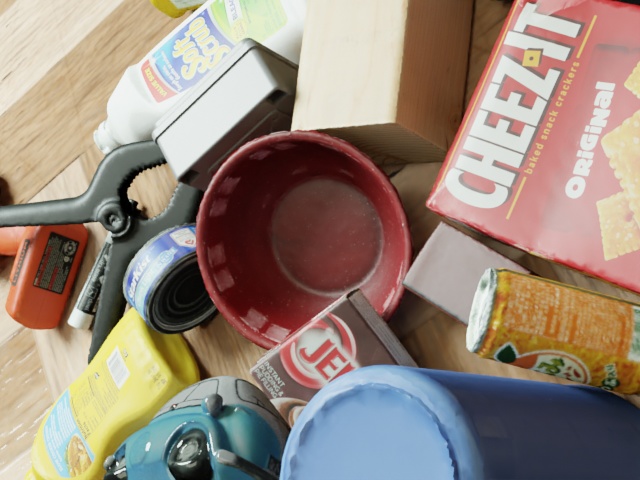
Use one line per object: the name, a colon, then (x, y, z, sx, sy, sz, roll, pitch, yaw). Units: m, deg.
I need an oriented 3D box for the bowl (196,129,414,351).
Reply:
bowl: (-0.005, 0.001, 0.761, 0.162, 0.055, 0.162, 4, 100, 20)

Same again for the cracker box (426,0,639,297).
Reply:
cracker box: (0.191, -0.054, 0.649, 0.214, 0.072, 0.164, 25, 92, 38)

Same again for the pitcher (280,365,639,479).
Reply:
pitcher: (0.096, 0.138, 0.555, 0.149, 0.242, 0.145, -4, 76, 35)

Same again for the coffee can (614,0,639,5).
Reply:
coffee can: (0.232, -0.206, 0.643, 0.103, 0.102, 0.140, 28, 94, 37)

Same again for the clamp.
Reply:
clamp: (-0.177, -0.021, 0.886, 0.164, 0.036, 0.210, 43, 97, 1)

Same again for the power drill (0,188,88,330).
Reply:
power drill: (-0.308, 0.025, 0.986, 0.188, 0.057, 0.184, 14, 85, 37)

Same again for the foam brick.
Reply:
foam brick: (0.105, 0.030, 0.698, 0.078, 0.052, 0.051, 33, 97, 35)

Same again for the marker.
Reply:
marker: (-0.186, 0.021, 0.926, 0.020, 0.020, 0.121, 26, 93, 37)

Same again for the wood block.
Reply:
wood block: (0.050, -0.166, 0.768, 0.090, 0.090, 0.206, -1, 77, 36)

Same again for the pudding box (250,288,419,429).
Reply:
pudding box: (0.022, 0.103, 0.718, 0.090, 0.039, 0.113, -39, 88, 21)

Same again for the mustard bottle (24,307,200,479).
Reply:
mustard bottle: (-0.179, 0.151, 0.859, 0.192, 0.058, 0.096, -49, 47, 14)

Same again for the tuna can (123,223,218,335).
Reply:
tuna can: (-0.107, 0.031, 0.826, 0.034, 0.086, 0.086, 43, 103, 33)

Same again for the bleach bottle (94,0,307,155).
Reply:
bleach bottle: (-0.091, -0.137, 0.878, 0.251, 0.068, 0.102, -32, 61, 27)
